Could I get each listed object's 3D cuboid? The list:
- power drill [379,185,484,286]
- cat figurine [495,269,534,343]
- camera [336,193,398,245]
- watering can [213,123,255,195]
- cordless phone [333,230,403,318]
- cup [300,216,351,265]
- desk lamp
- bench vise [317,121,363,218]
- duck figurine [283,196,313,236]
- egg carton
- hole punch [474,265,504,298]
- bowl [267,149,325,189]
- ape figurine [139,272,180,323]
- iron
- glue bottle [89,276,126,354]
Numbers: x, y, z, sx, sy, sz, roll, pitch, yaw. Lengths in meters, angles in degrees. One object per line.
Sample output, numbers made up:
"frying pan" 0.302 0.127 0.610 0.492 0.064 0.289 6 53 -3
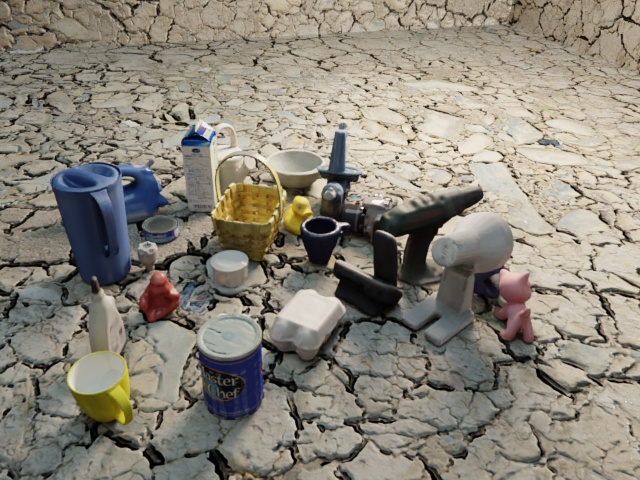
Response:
"power drill" 0.235 -0.011 1.230 0.230 0.208 0.075 -10 35 -18
"cat figurine" 0.387 0.118 1.123 0.067 0.118 0.127 2 33 0
"camera" 0.115 -0.066 1.407 0.136 0.101 0.143 9 34 11
"watering can" -0.247 -0.217 1.534 0.172 0.194 0.101 9 34 11
"cordless phone" 0.098 0.046 1.155 0.147 0.185 0.094 23 39 29
"cup" 0.012 0.005 1.298 0.118 0.095 0.091 -9 35 -17
"desk lamp" 0.270 0.064 1.111 0.117 0.214 0.204 29 42 36
"bench vise" 0.056 -0.178 1.467 0.121 0.220 0.207 -2 33 -5
"duck figurine" -0.050 -0.069 1.416 0.078 0.086 0.104 -17 38 -27
"egg carton" -0.023 0.156 1.085 0.107 0.069 0.150 16 36 21
"hole punch" 0.347 0.060 1.235 0.101 0.091 0.109 14 35 19
"bowl" -0.070 -0.190 1.612 0.167 0.075 0.167 1 33 -1
"ape figurine" -0.317 0.104 1.129 0.078 0.092 0.076 1 33 -2
"iron" -0.518 -0.121 1.421 0.259 0.141 0.118 -13 36 -22
"glue bottle" -0.380 0.134 1.004 0.037 0.173 0.078 5 33 4
